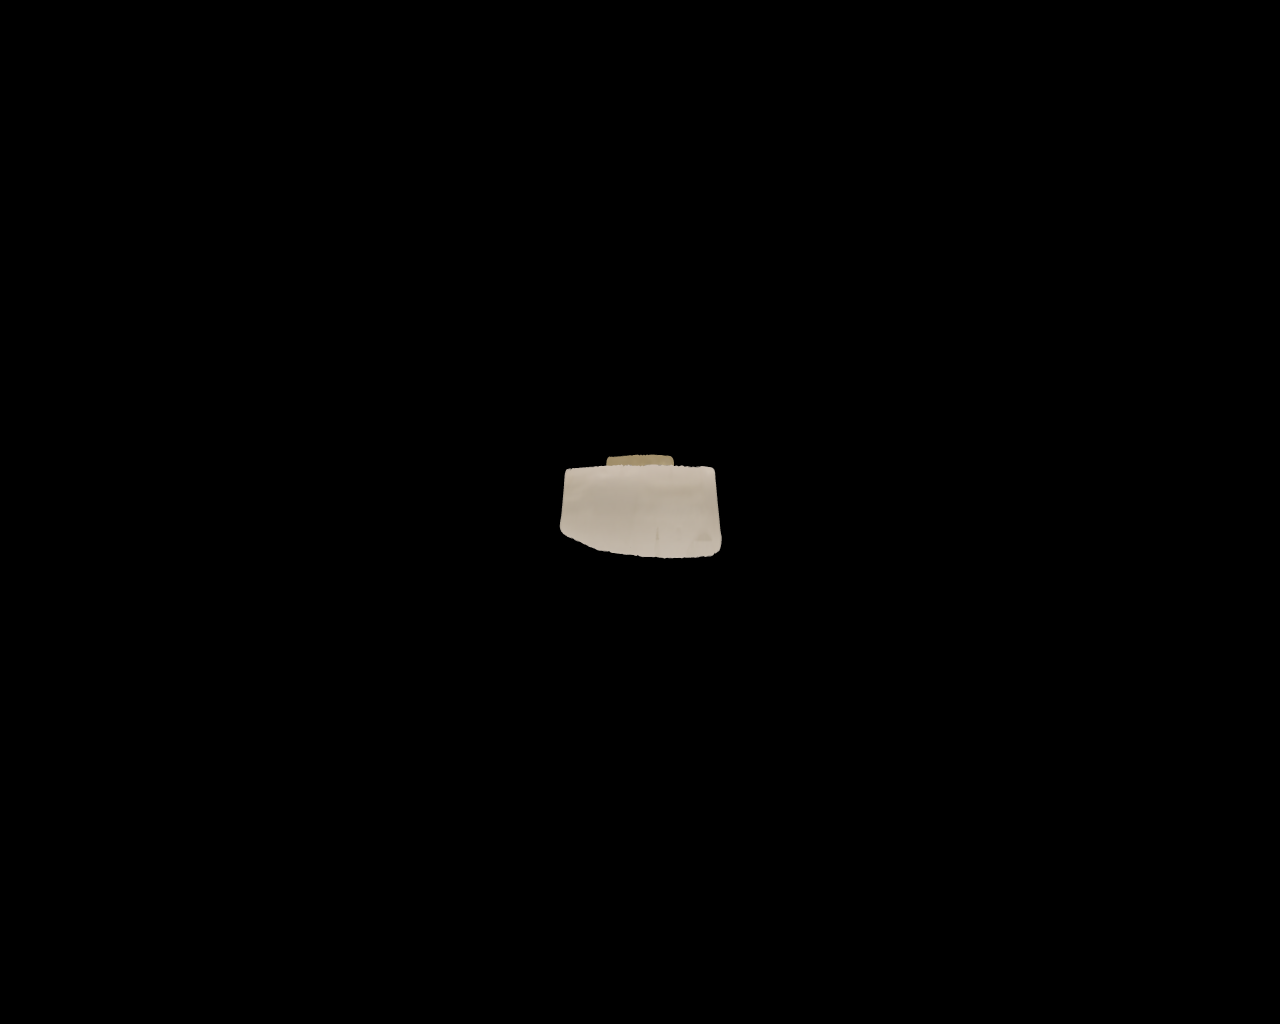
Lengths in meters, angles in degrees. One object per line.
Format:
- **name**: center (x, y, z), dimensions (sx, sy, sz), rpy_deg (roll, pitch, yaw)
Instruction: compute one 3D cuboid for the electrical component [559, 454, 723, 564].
- **electrical component**: center (0.001, -0.003, 0.650), dimensions (0.099, 0.064, 0.099), rpy_deg (0, 0, 0)
